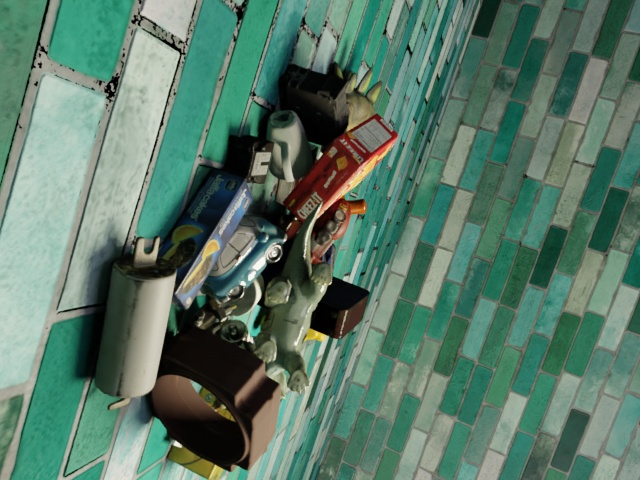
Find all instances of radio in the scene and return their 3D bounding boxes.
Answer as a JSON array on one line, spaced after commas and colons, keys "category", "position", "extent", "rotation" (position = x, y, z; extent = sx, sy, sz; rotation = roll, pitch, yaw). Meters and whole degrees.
[{"category": "radio", "position": [-0.026, 0.114, 1.106], "extent": [0.131, 0.230, 0.073], "rotation": [-32, 137, -62]}]

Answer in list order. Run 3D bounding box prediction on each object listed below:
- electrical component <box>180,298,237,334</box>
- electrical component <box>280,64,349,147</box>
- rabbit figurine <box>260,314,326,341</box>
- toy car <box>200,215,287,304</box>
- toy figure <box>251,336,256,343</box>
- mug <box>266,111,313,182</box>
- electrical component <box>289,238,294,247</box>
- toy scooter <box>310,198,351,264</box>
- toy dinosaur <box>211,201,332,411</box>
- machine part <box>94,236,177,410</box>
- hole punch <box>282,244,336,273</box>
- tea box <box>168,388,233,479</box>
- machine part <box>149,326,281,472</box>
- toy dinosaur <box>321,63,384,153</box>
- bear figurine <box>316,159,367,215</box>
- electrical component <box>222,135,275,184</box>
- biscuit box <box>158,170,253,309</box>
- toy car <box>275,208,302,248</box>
[{"category": "electrical component", "position": [-0.184, 0.132, 0.883], "extent": [0.078, 0.045, 0.102], "rotation": [-46, 176, -47]}, {"category": "electrical component", "position": [-0.008, -0.231, 0.953], "extent": [0.058, 0.115, 0.134], "rotation": [-57, 158, -32]}, {"category": "rabbit figurine", "position": [-0.050, 0.169, 1.268], "extent": [0.173, 0.162, 0.121], "rotation": [-116, -137, -82]}, {"category": "toy car", "position": [-0.141, 0.015, 0.859], "extent": [0.161, 0.109, 0.102], "rotation": [-49, 134, -16]}, {"category": "toy figure", "position": [-0.165, 0.280, 1.164], "extent": [0.064, 0.057, 0.154], "rotation": [-25, -150, 52]}, {"category": "mug", "position": [-0.060, -0.160, 0.923], "extent": [0.107, 0.081, 0.109], "rotation": [79, 12, -47]}, {"category": "electrical component", "position": [-0.049, 0.000, 1.190], "extent": [0.063, 0.094, 0.021], "rotation": [-12, 107, -32]}, {"category": "toy scooter", "position": [-0.002, -0.003, 1.067], "extent": [0.184, 0.075, 0.135], "rotation": [-51, -172, 7]}, {"category": "toy dinosaur", "position": [-0.062, 0.135, 0.975], "extent": [0.404, 0.131, 0.192], "rotation": [-69, -166, -7]}, {"category": "machine part", "position": [-0.232, 0.108, 0.677], "extent": [0.079, 0.079, 0.243], "rotation": [-29, 136, -67]}, {"category": "hole punch", "position": [-0.030, 0.060, 1.220], "extent": [0.092, 0.142, 0.115], "rotation": [-21, 116, -72]}, {"category": "tea box", "position": [-0.206, 0.362, 1.042], "extent": [0.068, 0.098, 0.169], "rotation": [75, 37, -65]}, {"category": "machine part", "position": [-0.168, 0.250, 0.835], "extent": [0.087, 0.202, 0.200], "rotation": [-47, 153, -51]}, {"category": "toy dinosaur", "position": [0.075, -0.274, 1.198], "extent": [0.471, 0.105, 0.198], "rotation": [12, 97, -74]}, {"category": "bear figurine", "position": [0.034, -0.126, 1.210], "extent": [0.195, 0.132, 0.120], "rotation": [84, -11, -70]}, {"category": "electrical component", "position": [-0.107, -0.129, 0.869], "extent": [0.119, 0.048, 0.074], "rotation": [-15, 124, -69]}, {"category": "biscuit box", "position": [-0.172, -0.006, 0.774], "extent": [0.062, 0.059, 0.202], "rotation": [80, 33, -61]}, {"category": "toy car", "position": [-0.065, -0.027, 1.065], "extent": [0.089, 0.053, 0.202], "rotation": [-51, 178, 5]}]
